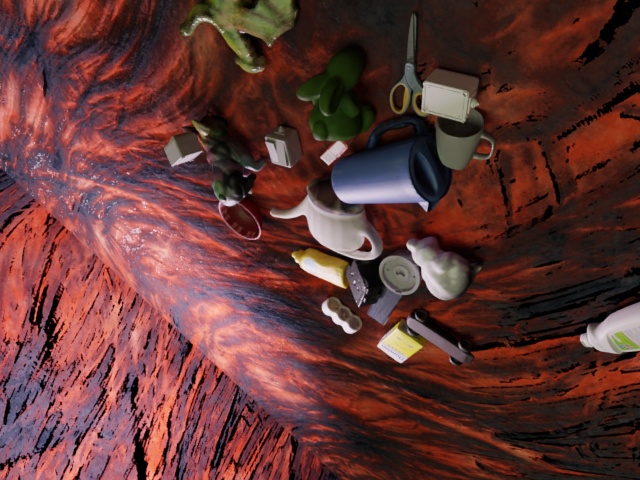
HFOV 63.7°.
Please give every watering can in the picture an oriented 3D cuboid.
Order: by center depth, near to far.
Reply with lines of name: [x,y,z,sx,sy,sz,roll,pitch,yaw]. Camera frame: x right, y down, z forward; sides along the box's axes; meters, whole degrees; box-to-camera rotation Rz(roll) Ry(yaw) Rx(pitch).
watering can: [0.004,-0.065,1.294,0.350,0.106,0.219,25,143,23]

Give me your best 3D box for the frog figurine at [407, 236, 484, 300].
frog figurine: [0.265,0.059,1.169,0.159,0.124,0.136,30,167,-5]

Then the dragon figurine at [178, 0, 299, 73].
dragon figurine: [-0.153,-0.486,0.996,0.243,0.125,0.401,19,147,1]
